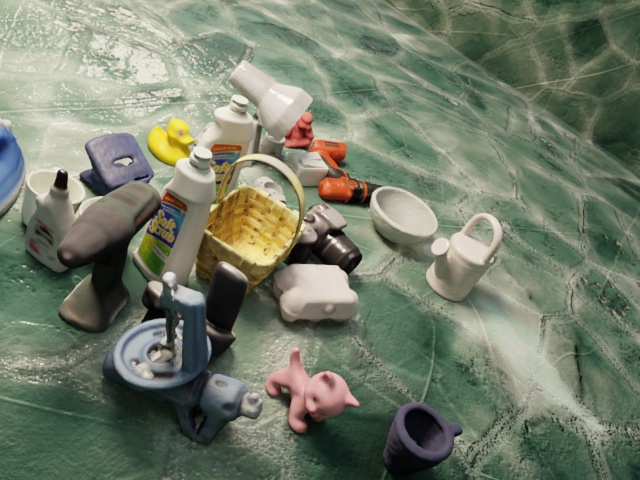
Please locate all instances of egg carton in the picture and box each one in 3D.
[{"bbox_3d":[-0.007,0.097,1.009,0.151,0.069,0.107,3,42,-31],"label":"egg carton"}]

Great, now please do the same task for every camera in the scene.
[{"bbox_3d":[0.010,0.004,1.108,0.136,0.100,0.143,44,38,21],"label":"camera"}]

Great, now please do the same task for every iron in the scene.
[{"bbox_3d":[-0.525,-0.117,0.868,0.119,0.141,0.258,24,36,-5],"label":"iron"}]

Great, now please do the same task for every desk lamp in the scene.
[{"bbox_3d":[-0.142,-0.266,1.244,0.203,0.213,0.118,25,36,-5],"label":"desk lamp"}]

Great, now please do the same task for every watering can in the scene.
[{"bbox_3d":[0.305,0.031,1.190,0.173,0.194,0.100,-17,55,-45],"label":"watering can"}]

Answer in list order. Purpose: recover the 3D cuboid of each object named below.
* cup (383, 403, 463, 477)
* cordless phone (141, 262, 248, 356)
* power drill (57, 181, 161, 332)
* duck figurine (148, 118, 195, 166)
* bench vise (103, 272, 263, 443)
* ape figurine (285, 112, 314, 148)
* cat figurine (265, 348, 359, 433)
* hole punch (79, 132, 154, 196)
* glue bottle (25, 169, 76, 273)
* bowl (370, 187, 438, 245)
[{"bbox_3d":[0.144,0.300,0.838,0.118,0.095,0.091,4,42,-30],"label":"cup"},{"bbox_3d":[-0.174,0.080,0.820,0.147,0.185,0.094,32,36,5],"label":"cordless phone"},{"bbox_3d":[-0.296,0.024,0.788,0.075,0.208,0.229,24,36,-5],"label":"power drill"},{"bbox_3d":[-0.301,-0.211,1.180,0.104,0.086,0.078,35,36,9],"label":"duck figurine"},{"bbox_3d":[-0.158,0.142,0.725,0.208,0.219,0.121,19,37,-13],"label":"bench vise"},{"bbox_3d":[-0.047,-0.277,1.424,0.078,0.092,0.076,25,36,-4],"label":"ape figurine"},{"bbox_3d":[-0.008,0.212,0.824,0.067,0.117,0.127,-15,54,-44],"label":"cat figurine"},{"bbox_3d":[-0.361,-0.132,1.038,0.101,0.091,0.109,40,37,16],"label":"hole punch"},{"bbox_3d":[-0.384,-0.034,0.831,0.078,0.173,0.037,32,36,6],"label":"glue bottle"},{"bbox_3d":[0.178,-0.042,1.299,0.168,0.074,0.167,18,37,-14],"label":"bowl"}]
